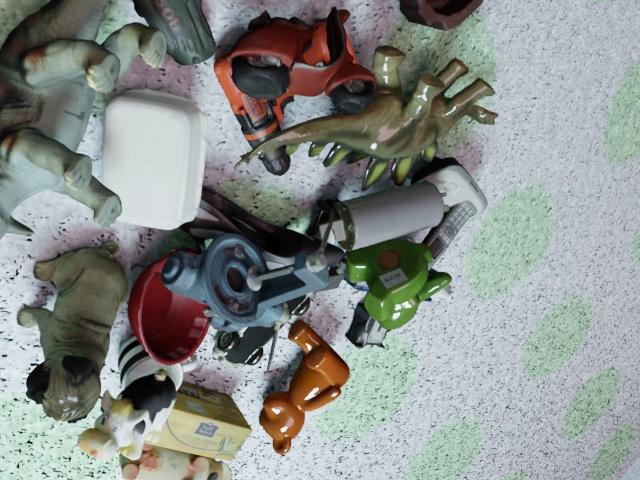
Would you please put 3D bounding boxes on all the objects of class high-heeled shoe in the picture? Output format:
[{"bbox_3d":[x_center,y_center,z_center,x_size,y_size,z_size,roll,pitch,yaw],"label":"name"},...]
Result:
[{"bbox_3d":[-0.079,-0.022,0.769,0.249,0.086,0.145,-1,135,-10],"label":"high-heeled shoe"}]

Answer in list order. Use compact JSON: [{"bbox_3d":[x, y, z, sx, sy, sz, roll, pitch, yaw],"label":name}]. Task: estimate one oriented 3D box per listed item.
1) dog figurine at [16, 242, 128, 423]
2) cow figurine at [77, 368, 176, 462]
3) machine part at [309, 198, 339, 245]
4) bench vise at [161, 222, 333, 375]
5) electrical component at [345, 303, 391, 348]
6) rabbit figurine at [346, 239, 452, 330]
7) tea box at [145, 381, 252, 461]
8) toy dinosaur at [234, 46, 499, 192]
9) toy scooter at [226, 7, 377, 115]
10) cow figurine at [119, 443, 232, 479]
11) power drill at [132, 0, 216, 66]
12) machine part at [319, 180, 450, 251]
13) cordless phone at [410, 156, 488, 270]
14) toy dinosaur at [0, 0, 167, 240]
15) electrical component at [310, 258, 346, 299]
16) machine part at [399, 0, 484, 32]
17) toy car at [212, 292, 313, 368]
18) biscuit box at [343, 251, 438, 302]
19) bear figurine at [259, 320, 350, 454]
[{"bbox_3d":[-0.284,0.104,0.656,0.121,0.191,0.172,16,102,-37],"label":"dog figurine"},{"bbox_3d":[-0.231,0.214,0.671,0.068,0.167,0.098,27,86,5],"label":"cow figurine"},{"bbox_3d":[-0.002,-0.003,0.874,0.084,0.039,0.138,12,117,-31],"label":"machine part"},{"bbox_3d":[-0.077,0.065,0.712,0.223,0.241,0.129,43,43,-36],"label":"bench vise"},{"bbox_3d":[0.104,0.145,1.013,0.075,0.048,0.119,5,110,-34],"label":"electrical component"},{"bbox_3d":[0.127,0.075,0.887,0.159,0.121,0.170,-31,143,-15],"label":"rabbit figurine"},{"bbox_3d":[-0.204,0.283,0.857,0.169,0.098,0.068,34,92,-37],"label":"tea box"},{"bbox_3d":[0.100,-0.165,0.776,0.471,0.105,0.198,-7,138,-36],"label":"toy dinosaur"},{"bbox_3d":[-0.017,-0.232,0.657,0.184,0.075,0.135,9,75,-10],"label":"toy scooter"},{"bbox_3d":[-0.233,0.370,0.877,0.195,0.127,0.085,31,69,-23],"label":"cow figurine"},{"bbox_3d":[-0.135,-0.331,0.603,0.207,0.086,0.231,-33,128,-19],"label":"power drill"},{"bbox_3d":[0.105,-0.040,0.835,0.243,0.079,0.079,-14,120,-25],"label":"machine part"},{"bbox_3d":[0.196,-0.042,0.940,0.146,0.089,0.184,40,83,-39],"label":"cordless phone"},{"bbox_3d":[-0.288,-0.149,0.563,0.131,0.192,0.404,37,72,-80],"label":"toy dinosaur"},{"bbox_3d":[0.011,0.067,0.913,0.063,0.021,0.094,-8,141,-30],"label":"electrical component"},{"bbox_3d":[0.178,-0.400,0.782,0.179,0.056,0.179,-15,121,-27],"label":"machine part"},{"bbox_3d":[-0.091,0.128,0.872,0.201,0.056,0.073,-46,128,5],"label":"toy car"},{"bbox_3d":[0.132,0.063,0.981,0.202,0.063,0.059,13,105,-37],"label":"biscuit box"},{"bbox_3d":[-0.047,0.260,0.936,0.196,0.120,0.131,-42,125,-1],"label":"bear figurine"}]
